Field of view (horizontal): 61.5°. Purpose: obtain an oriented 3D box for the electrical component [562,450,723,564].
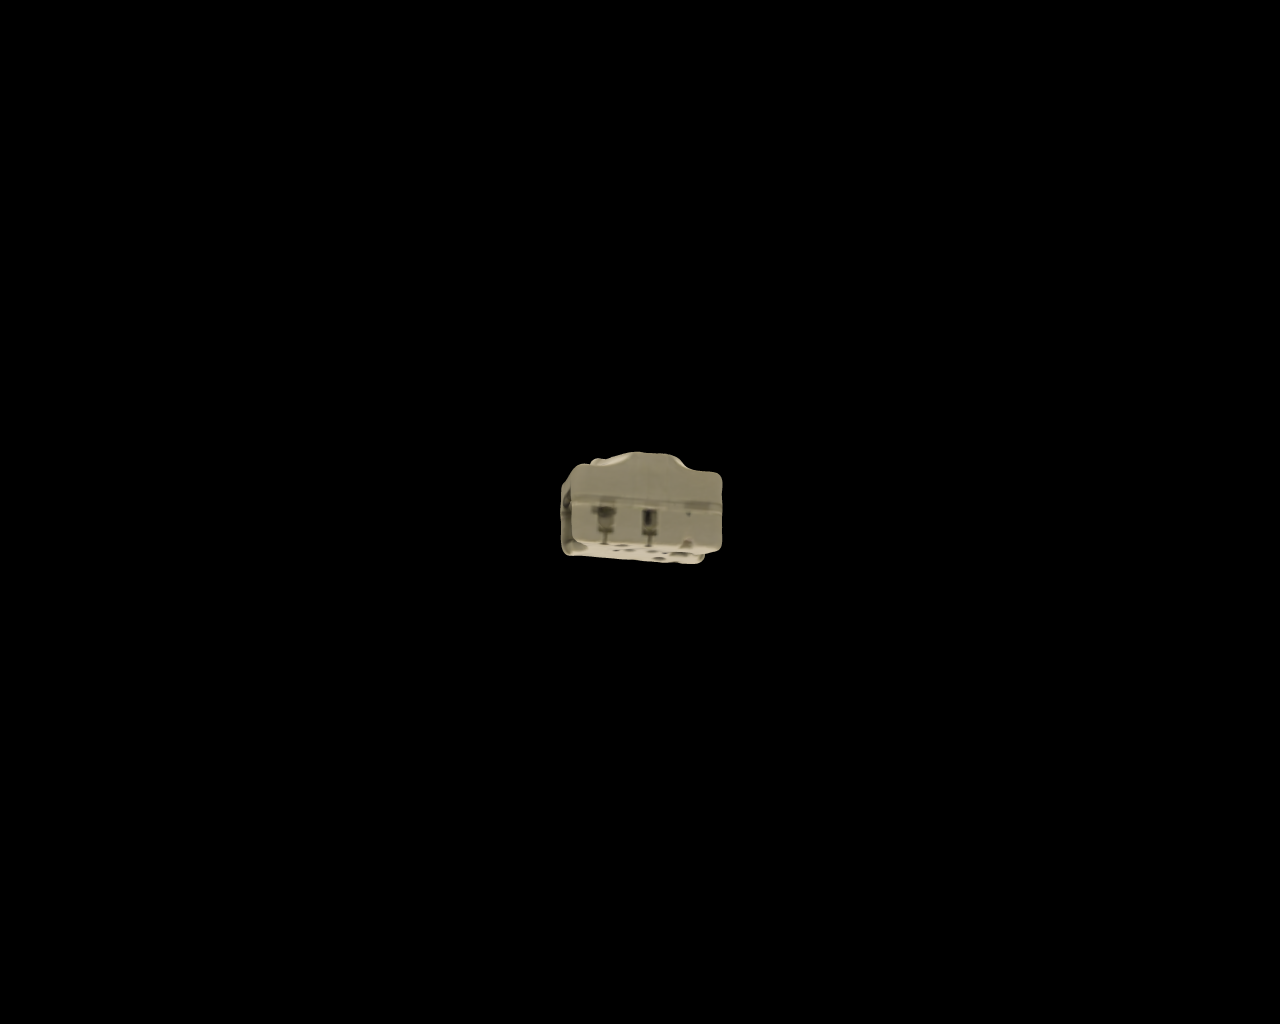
[{"bbox_3d":[0.001,-0.003,0.650,0.089,0.056,0.050,4,-15,-14],"label":"electrical component"}]
